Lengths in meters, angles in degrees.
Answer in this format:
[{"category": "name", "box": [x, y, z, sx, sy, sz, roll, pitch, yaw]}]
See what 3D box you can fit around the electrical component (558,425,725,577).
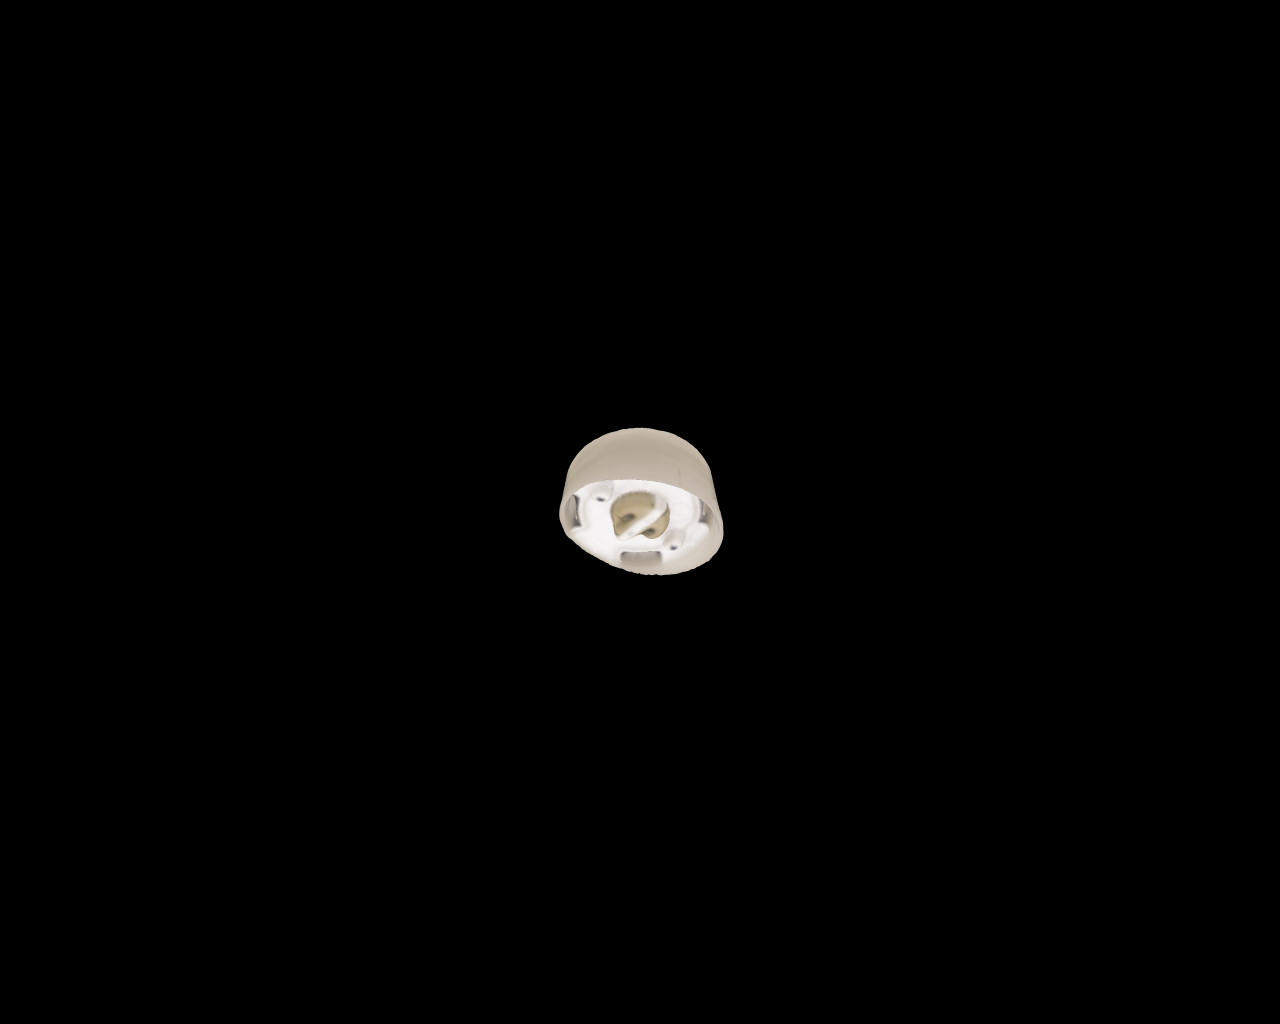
[{"category": "electrical component", "box": [0.001, -0.003, 0.650, 0.099, 0.099, 0.064, 0, 44, 0]}]
